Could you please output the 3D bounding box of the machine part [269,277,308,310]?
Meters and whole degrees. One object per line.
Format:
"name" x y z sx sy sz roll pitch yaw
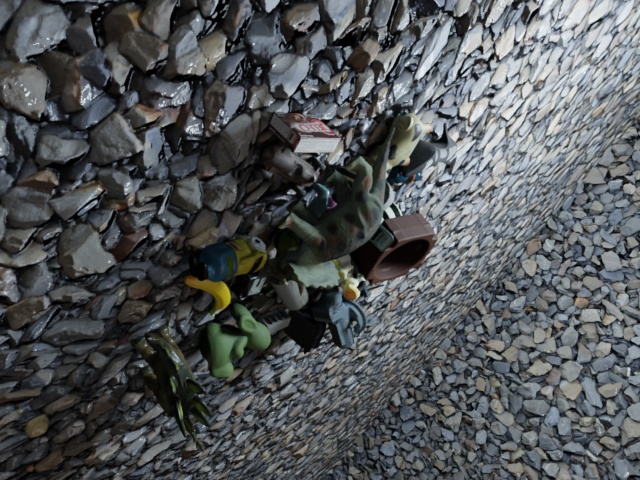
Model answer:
"machine part" -0.082 0.117 1.388 0.079 0.079 0.243 -40 151 -11

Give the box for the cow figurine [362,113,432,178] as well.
"cow figurine" 0.172 -0.213 1.288 0.127 0.086 0.195 -7 136 -57

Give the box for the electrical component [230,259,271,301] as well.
"electrical component" -0.157 0.084 1.276 0.075 0.048 0.119 -14 138 -45

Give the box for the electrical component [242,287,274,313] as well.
"electrical component" -0.161 0.151 1.385 0.094 0.021 0.063 -42 151 -5

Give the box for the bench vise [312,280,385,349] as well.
"bench vise" 0.075 0.181 1.545 0.240 0.129 0.223 -39 109 -44

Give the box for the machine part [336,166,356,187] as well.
"machine part" 0.083 -0.139 1.287 0.039 0.084 0.138 -67 161 -8

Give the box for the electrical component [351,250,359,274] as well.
"electrical component" 0.111 0.049 1.574 0.134 0.058 0.115 -53 153 13

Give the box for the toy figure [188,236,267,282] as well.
"toy figure" -0.194 0.043 1.144 0.180 0.082 0.089 -22 155 -44

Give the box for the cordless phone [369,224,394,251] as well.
"cordless phone" 0.081 -0.014 1.321 0.146 0.184 0.088 -48 156 4

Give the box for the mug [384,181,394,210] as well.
"mug" 0.149 -0.104 1.405 0.109 0.081 0.107 -56 159 8

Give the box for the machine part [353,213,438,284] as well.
"machine part" 0.205 0.023 1.476 0.201 0.087 0.201 -11 147 -30

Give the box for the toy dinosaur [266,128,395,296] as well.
"toy dinosaur" 0.050 -0.040 1.127 0.405 0.131 0.192 -38 107 3

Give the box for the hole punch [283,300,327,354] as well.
"hole punch" -0.031 0.256 1.604 0.092 0.116 0.142 -22 145 -49

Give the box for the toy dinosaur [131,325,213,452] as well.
"toy dinosaur" -0.331 0.351 1.239 0.105 0.199 0.470 -29 146 -22

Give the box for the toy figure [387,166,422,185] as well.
"toy figure" 0.225 -0.181 1.428 0.154 0.058 0.064 -7 140 -55

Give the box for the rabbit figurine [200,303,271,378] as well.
"rabbit figurine" -0.207 0.238 1.346 0.170 0.121 0.158 -9 115 -27

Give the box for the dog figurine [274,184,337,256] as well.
"dog figurine" -0.003 -0.004 1.243 0.219 0.192 0.108 -61 158 -4

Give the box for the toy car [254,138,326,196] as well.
"toy car" -0.054 -0.148 1.110 0.089 0.053 0.202 -53 150 8

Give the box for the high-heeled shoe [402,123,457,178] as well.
"high-heeled shoe" 0.288 -0.205 1.433 0.249 0.086 0.145 -45 144 -26

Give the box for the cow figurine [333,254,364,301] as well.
"cow figurine" 0.063 0.078 1.448 0.068 0.167 0.098 -25 -172 41
